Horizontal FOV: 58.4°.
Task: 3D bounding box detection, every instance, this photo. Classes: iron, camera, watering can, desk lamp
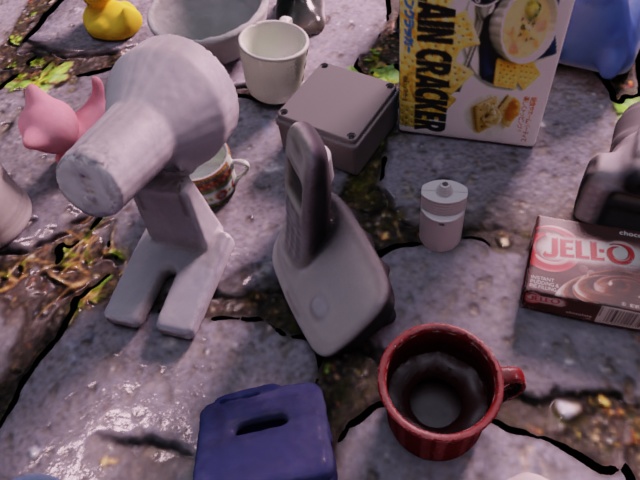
[{"bbox_3d":[0.357,-0.317,0.701,0.118,0.142,0.259,22,60,21],"label":"iron"},{"bbox_3d":[0.339,-0.077,0.559,0.143,0.101,0.137,16,58,18],"label":"camera"},{"bbox_3d":[-0.390,-0.074,0.592,0.172,0.194,0.101,23,61,22],"label":"watering can"},{"bbox_3d":[-0.148,-0.048,0.531,0.117,0.214,0.203,8,56,13],"label":"desk lamp"}]

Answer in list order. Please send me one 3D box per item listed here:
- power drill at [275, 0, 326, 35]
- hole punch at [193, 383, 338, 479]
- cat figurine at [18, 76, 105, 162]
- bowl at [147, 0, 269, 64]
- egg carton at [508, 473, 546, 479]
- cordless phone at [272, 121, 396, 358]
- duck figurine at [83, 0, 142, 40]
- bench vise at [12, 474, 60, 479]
[{"bbox_3d":[-0.040,-0.386,0.759,0.075,0.209,0.229,-5,54,4],"label":"power drill"},{"bbox_3d":[-0.044,0.160,0.446,0.108,0.091,0.101,-12,54,-1],"label":"hole punch"},{"bbox_3d":[-0.294,-0.139,0.673,0.067,0.118,0.128,28,63,24],"label":"cat figurine"},{"bbox_3d":[-0.146,-0.294,0.790,0.167,0.075,0.167,-3,55,5],"label":"bowl"},{"bbox_3d":[0.138,0.237,0.381,0.107,0.069,0.150,32,64,26],"label":"egg carton"},{"bbox_3d":[0.005,0.002,0.494,0.094,0.185,0.147,-25,56,-10],"label":"cordless phone"},{"bbox_3d":[-0.318,-0.351,0.846,0.104,0.086,0.078,24,61,22],"label":"duck figurine"},{"bbox_3d":[-0.173,0.204,0.352,0.207,0.220,0.121,1,55,8],"label":"bench vise"}]
